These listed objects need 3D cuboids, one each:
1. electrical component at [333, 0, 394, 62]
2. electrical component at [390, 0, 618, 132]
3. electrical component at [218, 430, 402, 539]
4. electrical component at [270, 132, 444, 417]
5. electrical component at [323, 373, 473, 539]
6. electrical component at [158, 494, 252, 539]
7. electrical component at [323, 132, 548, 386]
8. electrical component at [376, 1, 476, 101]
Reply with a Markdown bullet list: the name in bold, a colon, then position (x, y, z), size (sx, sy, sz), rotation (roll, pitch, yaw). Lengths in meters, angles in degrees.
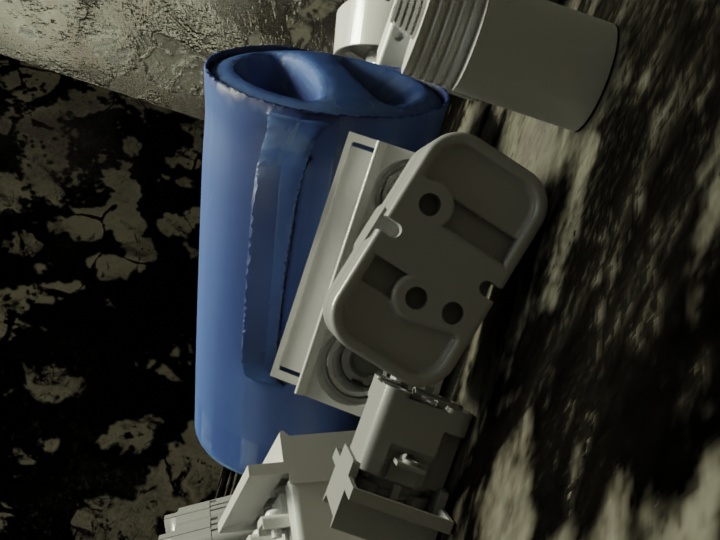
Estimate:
- **electrical component**: position (0.029, -0.180, 0.823), size (0.099, 0.099, 0.064), rotation (142, 139, -80)
- **electrical component**: position (0.051, -0.086, 0.408), size (0.043, 0.081, 0.043), rotation (-162, 90, -84)
- **electrical component**: position (-0.027, 0.132, 0.567), size (0.121, 0.079, 0.063), rotation (118, 146, -60)
- **electrical component**: position (0.016, 0.005, 0.513), size (0.063, 0.079, 0.121), rotation (-10, -61, -77)
- **electrical component**: position (0.016, 0.078, 0.446), size (0.081, 0.042, 0.063), rotation (-163, 92, -83)
- **electrical component**: position (-0.089, 0.213, 0.707), size (0.186, 0.060, 0.105), rotation (144, 113, -80)
- **electrical component**: position (0.028, -0.005, 0.440), size (0.095, 0.054, 0.059), rotation (-58, 5, -2)
- **electrical component**: position (0.047, -0.132, 0.649), size (0.076, 0.066, 0.047), rotation (-85, 14, -64)
